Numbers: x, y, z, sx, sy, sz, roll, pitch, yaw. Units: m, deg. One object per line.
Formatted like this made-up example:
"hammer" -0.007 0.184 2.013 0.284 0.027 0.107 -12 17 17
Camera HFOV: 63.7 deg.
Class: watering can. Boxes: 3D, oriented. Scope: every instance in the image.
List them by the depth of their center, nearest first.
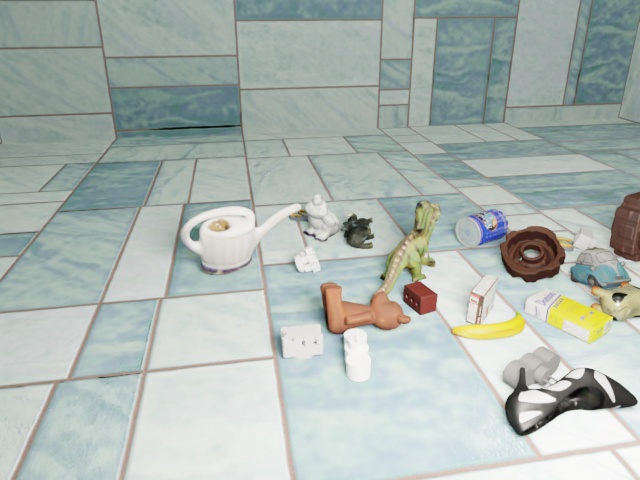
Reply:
"watering can" -0.226 -0.009 1.494 0.349 0.219 0.106 -8 43 -20

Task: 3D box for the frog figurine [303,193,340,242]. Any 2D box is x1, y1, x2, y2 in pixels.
"frog figurine" 0.005 -0.087 1.727 0.123 0.156 0.139 -6 24 -16

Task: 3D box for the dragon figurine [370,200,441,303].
"dragon figurine" 0.254 0.001 1.448 0.123 0.238 0.416 17 27 25
